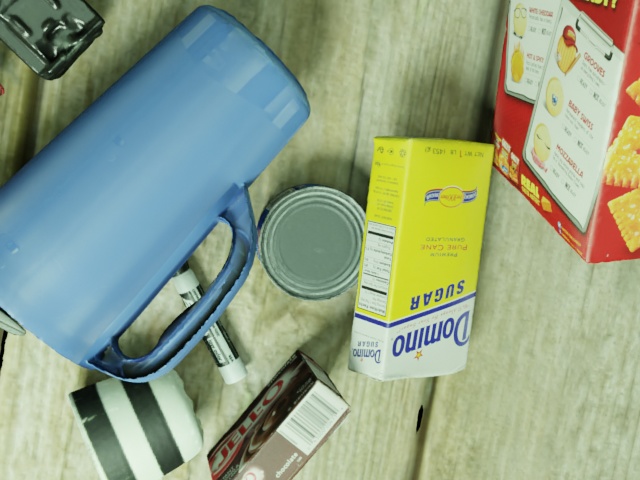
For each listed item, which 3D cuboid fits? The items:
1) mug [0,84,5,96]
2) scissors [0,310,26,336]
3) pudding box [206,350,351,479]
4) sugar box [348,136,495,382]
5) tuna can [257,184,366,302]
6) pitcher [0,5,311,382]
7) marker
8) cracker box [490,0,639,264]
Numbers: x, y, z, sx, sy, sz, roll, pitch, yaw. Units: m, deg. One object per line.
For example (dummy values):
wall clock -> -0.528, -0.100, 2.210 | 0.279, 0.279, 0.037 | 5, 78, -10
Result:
mug -> -0.275, -0.076, 0.709 | 0.117, 0.093, 0.081 | 7, 79, 32
scissors -> -0.313, 0.023, 0.758 | 0.096, 0.016, 0.201 | -40, 102, -1
pudding box -> -0.033, 0.143, 0.785 | 0.039, 0.090, 0.113 | 43, 89, -14
sugar box -> 0.075, 0.013, 0.789 | 0.093, 0.048, 0.176 | -1, 98, -39
tuna can -> -0.005, 0.001, 0.797 | 0.086, 0.034, 0.086 | -1, 98, -9
pitcher -> -0.115, -0.033, 0.726 | 0.243, 0.145, 0.149 | -46, 123, -3
marker -> -0.089, 0.052, 0.798 | 0.020, 0.020, 0.121 | -28, 102, -5
cracker box -> 0.186, -0.116, 0.713 | 0.072, 0.164, 0.214 | -5, 120, -15
